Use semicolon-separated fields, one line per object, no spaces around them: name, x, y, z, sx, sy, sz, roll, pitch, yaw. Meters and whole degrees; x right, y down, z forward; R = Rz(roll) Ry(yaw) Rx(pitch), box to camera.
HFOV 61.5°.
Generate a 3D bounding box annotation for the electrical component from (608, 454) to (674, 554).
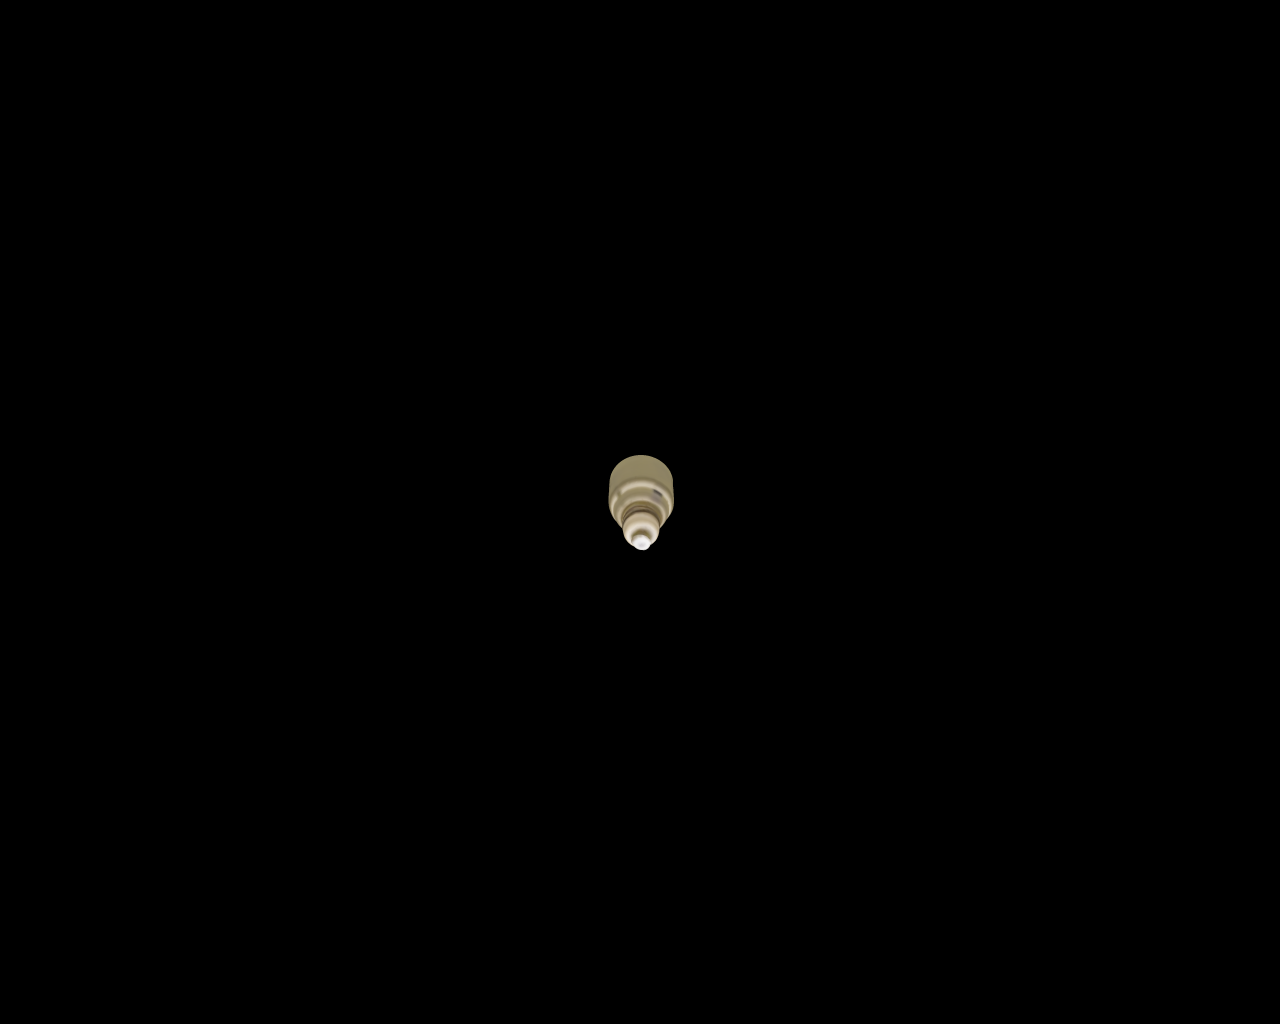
electrical component;0.001;-0.003;0.650;0.040;0.040;0.078;0;34;0
